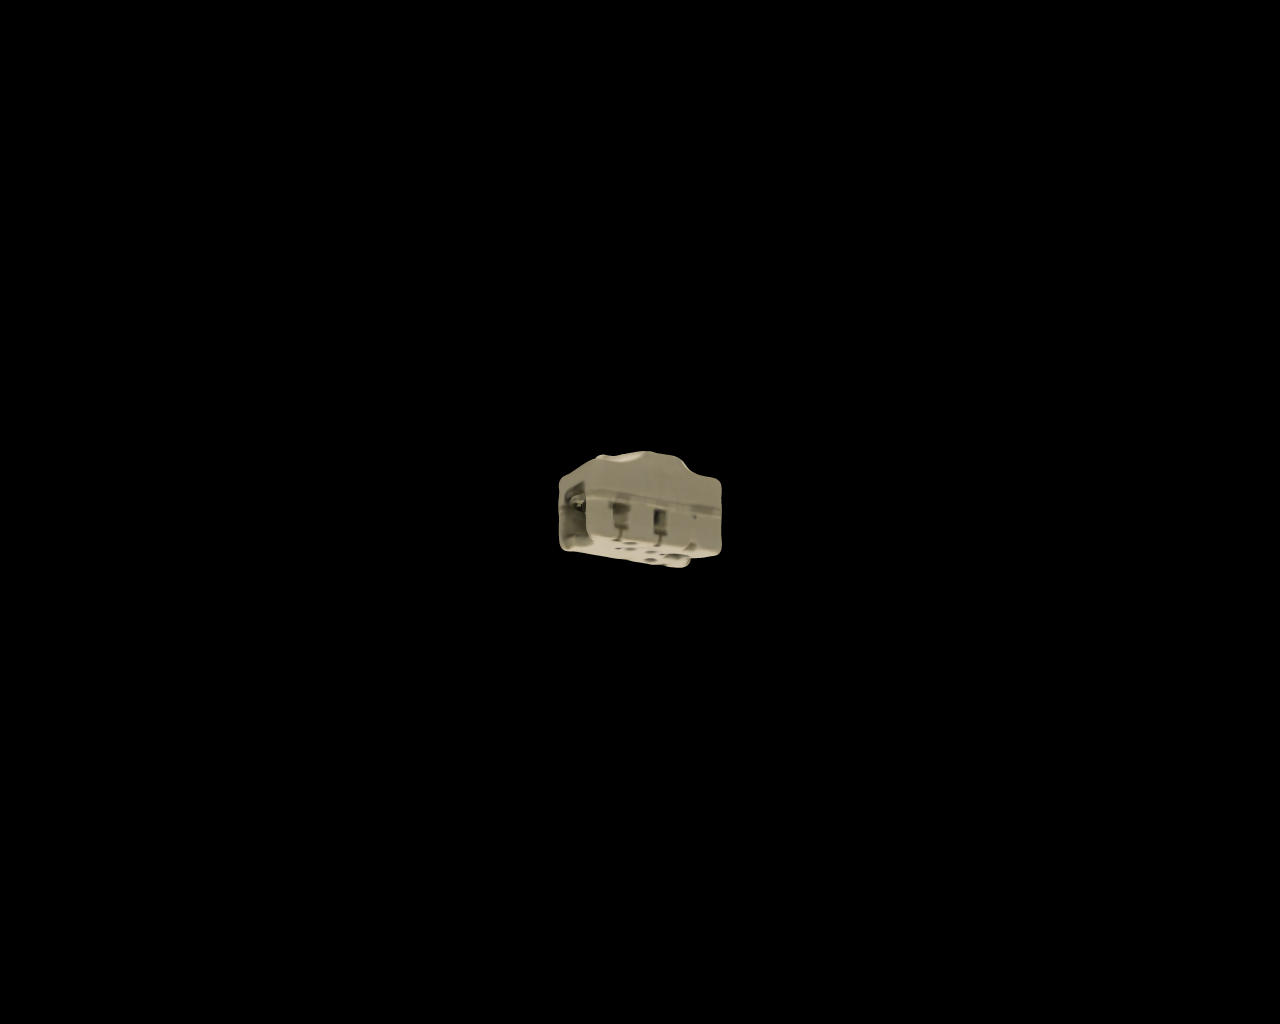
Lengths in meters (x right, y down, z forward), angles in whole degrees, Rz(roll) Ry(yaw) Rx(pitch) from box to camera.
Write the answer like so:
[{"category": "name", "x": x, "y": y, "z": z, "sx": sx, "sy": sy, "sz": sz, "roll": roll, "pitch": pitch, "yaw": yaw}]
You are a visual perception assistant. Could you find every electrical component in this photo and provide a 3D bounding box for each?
[{"category": "electrical component", "x": 0.001, "y": -0.003, "z": 0.650, "sx": 0.089, "sy": 0.056, "sz": 0.050, "roll": 9, "pitch": -19, "yaw": -29}]
